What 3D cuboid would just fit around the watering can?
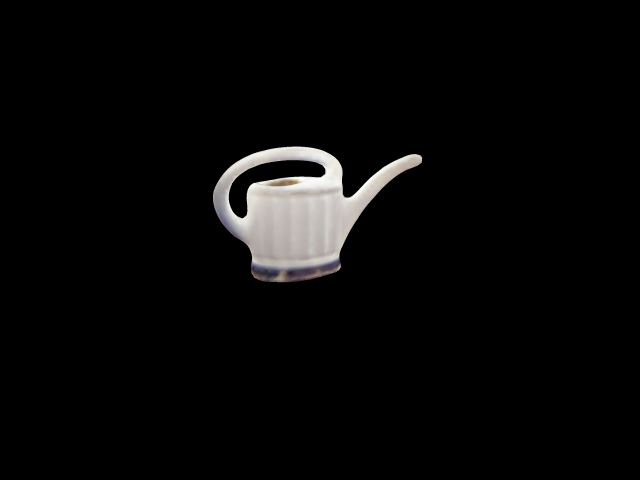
[{"bbox_3d":[0.003,-0.043,0.850,0.348,0.221,0.105,-4,17,-11],"label":"watering can"}]
